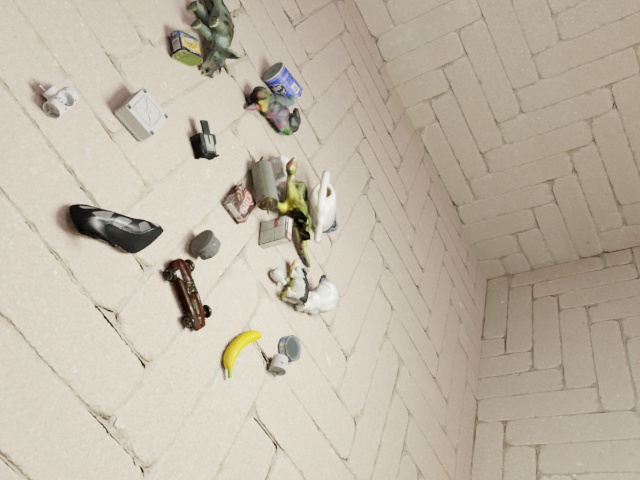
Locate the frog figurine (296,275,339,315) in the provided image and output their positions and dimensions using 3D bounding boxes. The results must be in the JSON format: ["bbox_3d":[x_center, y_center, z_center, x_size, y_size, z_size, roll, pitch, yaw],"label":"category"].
[{"bbox_3d":[-0.006,0.211,1.834,0.123,0.135,0.161,41,27,9],"label":"frog figurine"}]

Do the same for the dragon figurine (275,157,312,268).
[{"bbox_3d":[-0.071,-0.118,1.909,0.122,0.401,0.249,-1,40,17],"label":"dragon figurine"}]

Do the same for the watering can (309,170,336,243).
[{"bbox_3d":[0.006,-0.099,1.974,0.104,0.355,0.219,5,-31,5],"label":"watering can"}]
